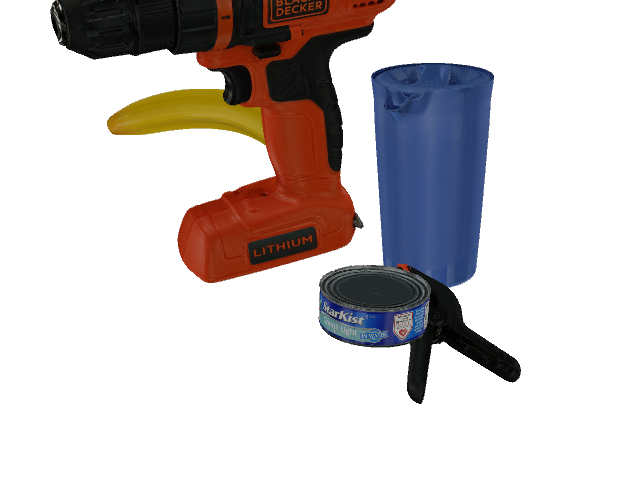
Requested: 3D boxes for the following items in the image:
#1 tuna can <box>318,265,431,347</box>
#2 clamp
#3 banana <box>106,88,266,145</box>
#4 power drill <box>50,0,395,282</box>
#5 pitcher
[{"bbox_3d":[0.041,0.050,0.822,0.086,0.034,0.086,2,21,-1],"label":"tuna can"},{"bbox_3d":[0.125,0.090,1.077,0.120,0.171,0.039,1,-45,-19],"label":"clamp"},{"bbox_3d":[-0.101,-0.112,0.983,0.198,0.037,0.069,12,47,22],"label":"banana"},{"bbox_3d":[-0.045,-0.069,0.578,0.184,0.188,0.057,-14,39,-19],"label":"power drill"},{"bbox_3d":[0.131,-0.077,1.209,0.149,0.243,0.145,-5,22,-9],"label":"pitcher"}]
